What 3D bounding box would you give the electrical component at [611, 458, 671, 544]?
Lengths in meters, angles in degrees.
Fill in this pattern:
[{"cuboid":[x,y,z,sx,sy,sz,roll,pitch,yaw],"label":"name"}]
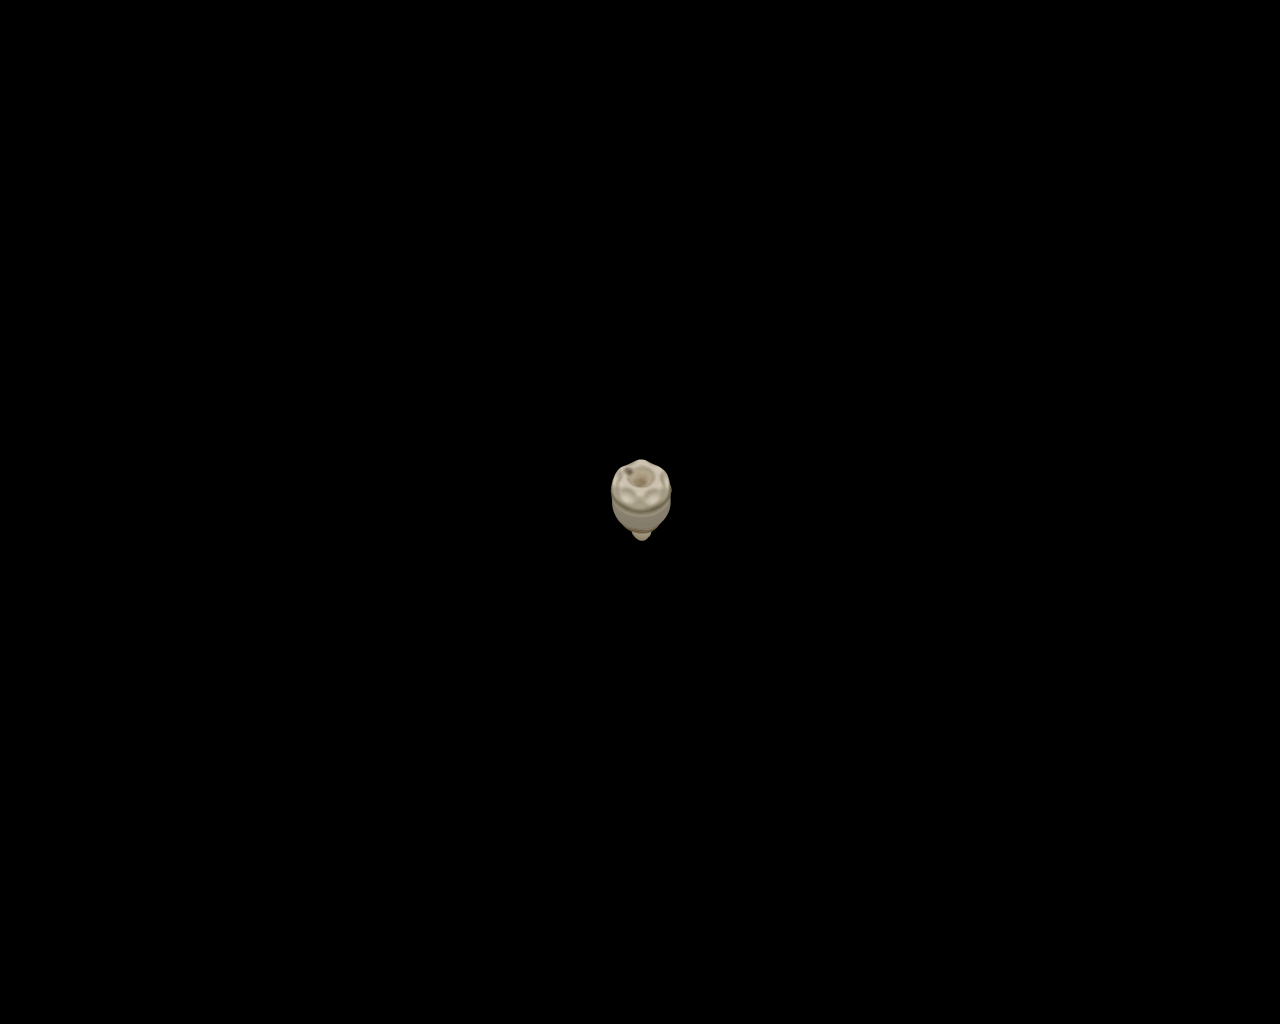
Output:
[{"cuboid":[0.001,-0.003,0.650,0.035,0.035,0.061,0,-37,0],"label":"electrical component"}]
